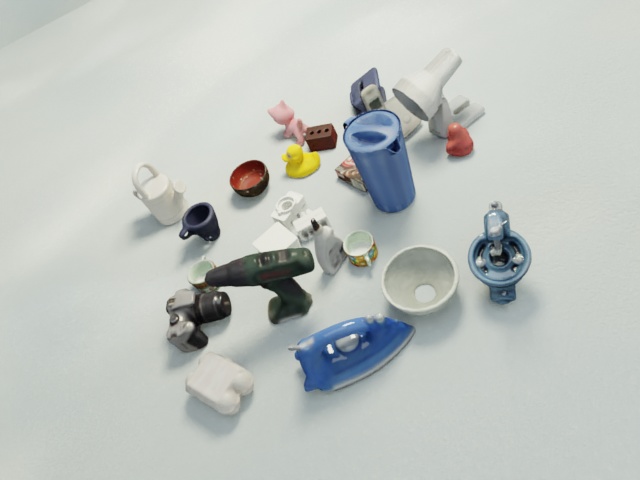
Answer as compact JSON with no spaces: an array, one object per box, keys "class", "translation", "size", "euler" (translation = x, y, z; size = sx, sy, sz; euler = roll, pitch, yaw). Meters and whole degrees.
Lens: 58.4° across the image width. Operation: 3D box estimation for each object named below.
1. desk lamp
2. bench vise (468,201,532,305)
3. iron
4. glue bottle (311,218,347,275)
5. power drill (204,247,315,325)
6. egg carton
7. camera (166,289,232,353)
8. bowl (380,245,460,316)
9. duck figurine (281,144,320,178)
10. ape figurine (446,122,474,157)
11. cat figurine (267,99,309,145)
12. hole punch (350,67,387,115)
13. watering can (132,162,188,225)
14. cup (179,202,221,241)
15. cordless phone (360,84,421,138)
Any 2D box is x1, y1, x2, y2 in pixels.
[{"class":"desk lamp","translation":[0.296,-0.362,1.439],"size":[0.203,0.214,0.117],"euler":[-39,50,-9]},{"class":"bench vise","translation":[0.342,-0.003,1.145],"size":[0.121,0.220,0.207],"euler":[-20,50,8]},{"class":"iron","translation":[0.062,0.202,1.157],"size":[0.258,0.142,0.118],"euler":[-25,49,3]},{"class":"glue bottle","translation":[0.012,0.005,1.305],"size":[0.037,0.174,0.078],"euler":[21,65,33]},{"class":"power drill","translation":[-0.109,0.100,1.260],"size":[0.229,0.209,0.075],"euler":[-20,50,7]},{"class":"egg carton","translation":[-0.216,0.309,1.238],"size":[0.149,0.070,0.107],"euler":[18,63,32]},{"class":"camera","translation":[-0.286,0.173,1.348],"size":[0.136,0.101,0.143],"euler":[-14,51,12]},{"class":"bowl","translation":[0.216,0.097,1.217],"size":[0.167,0.075,0.167],"euler":[-11,52,14]},{"class":"duck figurine","translation":[-0.056,-0.226,1.565],"size":[0.104,0.086,0.077],"euler":[-15,51,12]},{"class":"ape figurine","translation":[0.341,-0.255,1.421],"size":[0.078,0.092,0.076],"euler":[-40,50,-9]},{"class":"cat figurine","translation":[-0.088,-0.348,1.650],"size":[0.067,0.118,0.127],"euler":[-45,51,-14]},{"class":"hole punch","translation":[0.132,-0.424,1.635],"size":[0.101,0.091,0.108],"euler":[-14,51,12]},{"class":"watering can","translation":[-0.448,-0.139,1.588],"size":[0.172,0.195,0.101],"euler":[-17,50,10]},{"class":"cup","translation":[-0.313,-0.029,1.516],"size":[0.091,0.095,0.118],"euler":[27,68,35]},{"class":"cordless phone","translation":[0.179,-0.344,1.493],"size":[0.148,0.185,0.093],"euler":[-42,50,-11]}]
